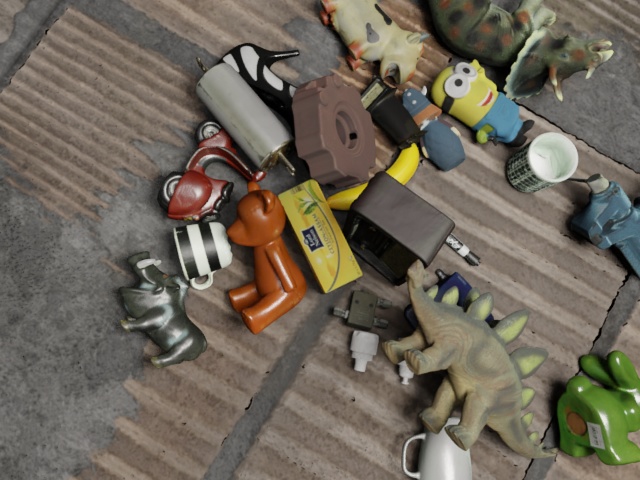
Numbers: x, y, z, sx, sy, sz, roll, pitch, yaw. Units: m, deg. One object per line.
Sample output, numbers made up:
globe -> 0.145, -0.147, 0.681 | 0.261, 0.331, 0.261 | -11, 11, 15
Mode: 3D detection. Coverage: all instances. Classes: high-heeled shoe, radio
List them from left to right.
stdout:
high-heeled shoe -> -0.085, -0.214, 0.895 | 0.145, 0.086, 0.248 | -12, 82, 3
radio -> 0.104, -0.009, 0.799 | 0.131, 0.229, 0.073 | 38, 78, 6

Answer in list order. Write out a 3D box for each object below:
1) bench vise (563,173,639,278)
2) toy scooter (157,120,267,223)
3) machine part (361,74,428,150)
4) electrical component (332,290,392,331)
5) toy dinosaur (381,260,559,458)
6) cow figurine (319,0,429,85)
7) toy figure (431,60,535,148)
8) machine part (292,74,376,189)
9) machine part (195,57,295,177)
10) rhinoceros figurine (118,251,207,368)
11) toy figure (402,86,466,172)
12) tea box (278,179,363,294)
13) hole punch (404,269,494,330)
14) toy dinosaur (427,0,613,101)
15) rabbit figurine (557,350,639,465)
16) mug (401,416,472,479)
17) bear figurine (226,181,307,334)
bench vise -> 0.545, -0.056, 0.875 | 0.240, 0.129, 0.223 | -39, 94, 10
toy scooter -> -0.168, -0.098, 0.873 | 0.135, 0.075, 0.184 | 27, 77, 1
machine part -> 0.115, -0.208, 0.903 | 0.084, 0.039, 0.139 | -47, 70, 16
electrical component -> 0.069, 0.112, 0.876 | 0.094, 0.021, 0.063 | 13, 64, -1
toy dinosaur -> 0.231, 0.197, 0.762 | 0.198, 0.105, 0.470 | -38, 118, -15
cow figurine -> 0.098, -0.351, 0.921 | 0.127, 0.085, 0.195 | -33, 84, -1
toy figure -> 0.270, -0.223, 0.913 | 0.180, 0.089, 0.082 | 35, 53, -8
machine part -> 0.027, -0.167, 0.842 | 0.056, 0.179, 0.179 | -11, 81, 34
machine part -> -0.119, -0.195, 0.857 | 0.079, 0.079, 0.243 | -41, 84, -8
rhinoceros figurine -> -0.250, 0.108, 0.839 | 0.112, 0.073, 0.190 | -32, 85, -6
toy figure -> 0.188, -0.189, 0.915 | 0.064, 0.058, 0.154 | -28, 80, -13
tea box -> -0.002, -0.003, 0.858 | 0.068, 0.098, 0.169 | -25, 86, -6
hole punch -> 0.214, 0.121, 0.859 | 0.116, 0.092, 0.142 | -37, 82, -11
toy dinosaur -> 0.280, -0.373, 0.921 | 0.405, 0.131, 0.192 | 27, 81, 7
rabbit figurine -> 0.466, 0.260, 0.858 | 0.170, 0.121, 0.159 | -8, 75, -23
mug -> 0.182, 0.328, 0.837 | 0.110, 0.080, 0.107 | 6, 71, 3
bear figurine -> -0.096, 0.021, 0.811 | 0.132, 0.120, 0.195 | -29, 118, -15
